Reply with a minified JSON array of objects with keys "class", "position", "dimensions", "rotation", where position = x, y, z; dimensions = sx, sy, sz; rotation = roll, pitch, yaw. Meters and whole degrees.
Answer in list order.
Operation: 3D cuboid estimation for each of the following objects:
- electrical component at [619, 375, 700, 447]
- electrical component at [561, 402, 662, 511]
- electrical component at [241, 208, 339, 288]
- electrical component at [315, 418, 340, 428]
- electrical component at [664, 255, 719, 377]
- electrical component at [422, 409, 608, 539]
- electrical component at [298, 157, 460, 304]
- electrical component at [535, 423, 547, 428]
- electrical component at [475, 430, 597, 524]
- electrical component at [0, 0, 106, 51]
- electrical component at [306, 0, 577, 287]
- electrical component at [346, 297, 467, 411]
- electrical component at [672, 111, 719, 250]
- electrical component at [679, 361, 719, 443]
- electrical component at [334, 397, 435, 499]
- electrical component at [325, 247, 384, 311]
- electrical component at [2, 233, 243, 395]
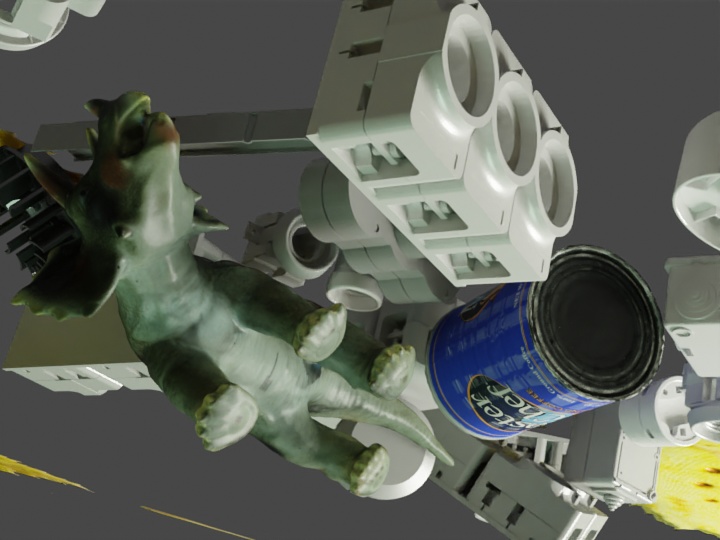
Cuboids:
[{"class":"electrical component","position":[0.242,0.115,0.864],"dimensions":[0.055,0.055,0.047],"rotation":[23,158,-20]},{"class":"electrical component","position":[0.214,0.158,0.917],"dimensions":[0.062,0.096,0.061],"rotation":[31,153,-34]},{"class":"electrical component","position":[-0.046,-0.016,0.737],"dimensions":[0.066,0.048,0.055],"rotation":[26,160,-26]},{"class":"electrical component","position":[-0.033,0.116,1.002],"dimensions":[0.109,0.056,0.109],"rotation":[-10,147,41]},{"class":"electrical component","position":[0.248,0.031,0.685],"dimensions":[0.100,0.048,0.100],"rotation":[-4,150,33]},{"class":"electrical component","position":[0.121,0.181,0.957],"dimensions":[0.186,0.060,0.105],"rotation":[33,-178,29]},{"class":"electrical component","position":[0.030,-0.025,0.668],"dimensions":[0.074,0.052,0.138],"rotation":[-5,150,34]},{"class":"electrical component","position":[0.134,0.108,0.918],"dimensions":[0.064,0.042,0.081],"rotation":[7,156,5]},{"class":"electrical component","position":[0.183,0.229,1.132],"dimensions":[0.105,0.060,0.186],"rotation":[11,156,6]},{"class":"electrical component","position":[-0.162,-0.141,0.511],"dimensions":[0.078,0.058,0.057],"rotation":[24,151,-22]},{"class":"electrical component","position":[0.049,-0.065,0.525],"dimensions":[0.062,0.089,0.150],"rotation":[-4,151,33]},{"class":"electrical component","position":[0.028,0.068,0.860],"dimensions":[0.089,0.061,0.150],"rotation":[29,152,-31]},{"class":"electrical component","position":[0.207,-0.038,0.534],"dimensions":[0.099,0.064,0.099],"rotation":[11,156,5]},{"class":"electrical component","position":[0.274,0.094,0.796],"dimensions":[0.058,0.057,0.078],"rotation":[26,153,-25]},{"class":"electrical component","position":[0.016,0.142,0.853],"dimensions":[0.080,0.080,0.051],"rotation":[18,161,-9]},{"class":"electrical component","position":[0.000,0.000,0.746],"dimensions":[0.040,0.046,0.040],"rotation":[11,156,5]},{"class":"electrical component","position":[-0.187,0.039,0.854],"dimensions":[0.186,0.105,0.060],"rotation":[-6,150,37]}]
